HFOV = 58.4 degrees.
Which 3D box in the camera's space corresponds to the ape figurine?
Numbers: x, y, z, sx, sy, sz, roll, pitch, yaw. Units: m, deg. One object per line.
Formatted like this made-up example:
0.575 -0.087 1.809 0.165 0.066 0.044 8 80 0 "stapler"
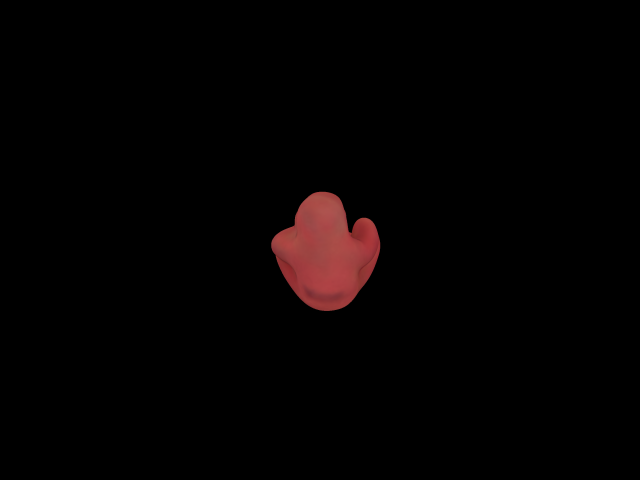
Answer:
0.004 0.001 0.400 0.077 0.092 0.076 7 58 5 "ape figurine"
